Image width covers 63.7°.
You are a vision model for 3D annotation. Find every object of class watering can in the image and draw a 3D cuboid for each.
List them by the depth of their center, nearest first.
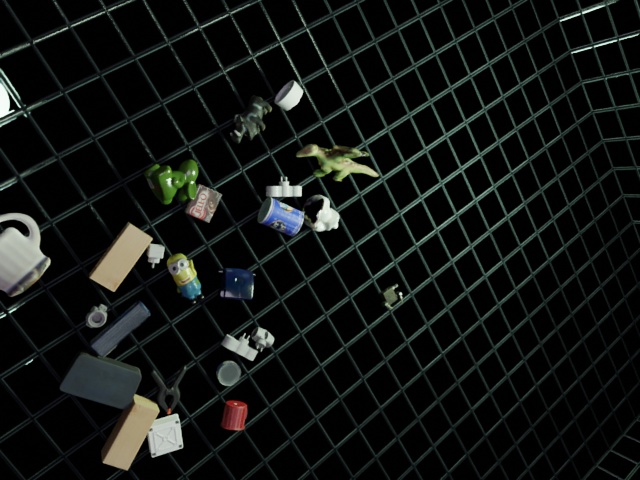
[{"bbox_3d":[-0.969,0.082,1.527,0.351,0.104,0.222,-47,111,-15],"label":"watering can"}]

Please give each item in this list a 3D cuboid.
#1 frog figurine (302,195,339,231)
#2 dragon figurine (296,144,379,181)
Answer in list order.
[{"bbox_3d":[0.006,-0.100,1.986,0.159,0.122,0.138,13,79,-61],"label":"frog figurine"},{"bbox_3d":[0.094,-0.295,1.927,0.410,0.242,0.122,6,88,-23],"label":"dragon figurine"}]
